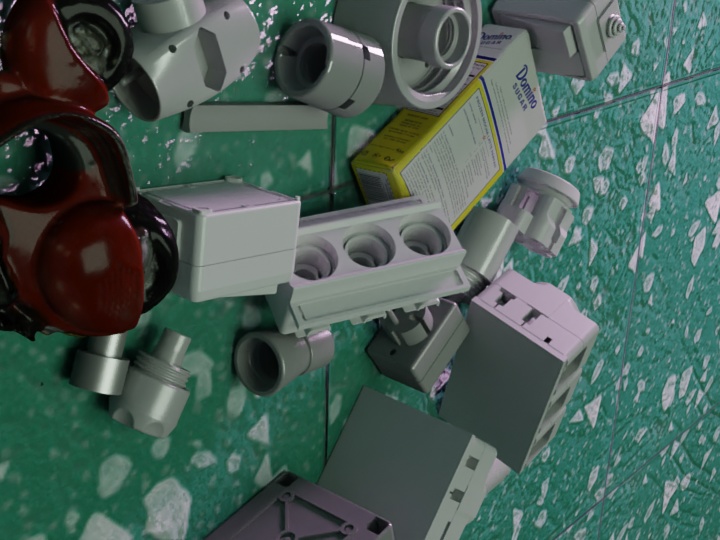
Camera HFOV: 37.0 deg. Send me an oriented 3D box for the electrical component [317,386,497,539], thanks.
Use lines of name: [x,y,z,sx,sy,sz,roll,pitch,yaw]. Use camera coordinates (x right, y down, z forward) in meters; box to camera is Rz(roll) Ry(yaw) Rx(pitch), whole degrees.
electrical component: [0.017,0.199,0.825,0.060,0.105,0.186,36,78,-52]

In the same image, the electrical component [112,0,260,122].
electrical component: [-0.100,-0.132,0.579,0.077,0.043,0.079,-41,135,-32]

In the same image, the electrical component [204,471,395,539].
electrical component: [-0.046,0.207,0.748,0.109,0.109,0.056,-36,129,-37]

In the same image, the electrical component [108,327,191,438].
electrical component: [-0.121,0.066,0.643,0.043,0.043,0.062,32,79,-52]

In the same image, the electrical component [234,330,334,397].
electrical component: [-0.048,0.057,0.733,0.065,0.044,0.044,-17,119,-52]

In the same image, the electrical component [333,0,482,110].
electrical component: [0.040,-0.160,0.726,0.108,0.060,0.108,-25,125,-43]

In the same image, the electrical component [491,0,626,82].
electrical component: [0.157,-0.187,0.830,0.061,0.096,0.061,-52,139,-22]

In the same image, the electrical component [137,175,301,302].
electrical component: [-0.090,-0.016,0.629,0.096,0.062,0.061,-13,116,-48]

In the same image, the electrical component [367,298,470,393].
electrical component: [0.039,0.044,0.829,0.065,0.047,0.076,-54,140,-20]

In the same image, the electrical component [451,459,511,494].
electrical component: [0.116,0.178,0.989,0.081,0.043,0.043,-29,127,-41]

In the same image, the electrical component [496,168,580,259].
electrical component: [0.153,-0.051,0.920,0.078,0.058,0.057,32,84,-52]

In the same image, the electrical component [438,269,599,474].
electrical component: [0.130,0.083,0.892,0.062,0.089,0.150,-37,151,-37]

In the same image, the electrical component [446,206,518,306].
electrical component: [0.092,-0.006,0.875,0.081,0.043,0.043,-61,142,-11]

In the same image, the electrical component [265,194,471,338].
electrical component: [0.000,0.000,0.714,0.121,0.078,0.063,-12,149,-22]

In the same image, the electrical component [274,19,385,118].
electrical component: [-0.020,-0.127,0.673,0.047,0.055,0.055,8,99,-49]
